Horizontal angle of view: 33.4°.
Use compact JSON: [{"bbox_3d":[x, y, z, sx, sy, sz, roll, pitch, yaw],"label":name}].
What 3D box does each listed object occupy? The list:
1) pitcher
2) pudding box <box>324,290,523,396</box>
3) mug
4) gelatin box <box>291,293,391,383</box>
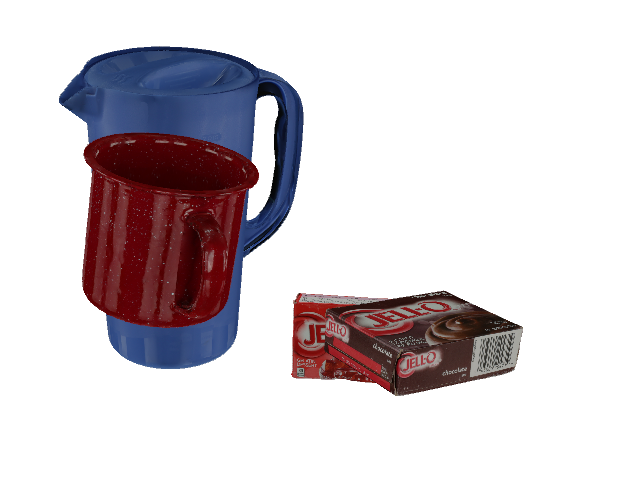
[{"bbox_3d":[-0.107,-0.026,0.850,0.149,0.243,0.144,12,27,19],"label":"pitcher"},{"bbox_3d":[0.072,0.071,0.762,0.113,0.039,0.090,-4,18,-33],"label":"pudding box"},{"bbox_3d":[-0.079,-0.001,0.570,0.093,0.081,0.117,-4,26,-33],"label":"mug"},{"bbox_3d":[0.019,0.088,0.961,0.089,0.073,0.030,3,14,6],"label":"gelatin box"}]
